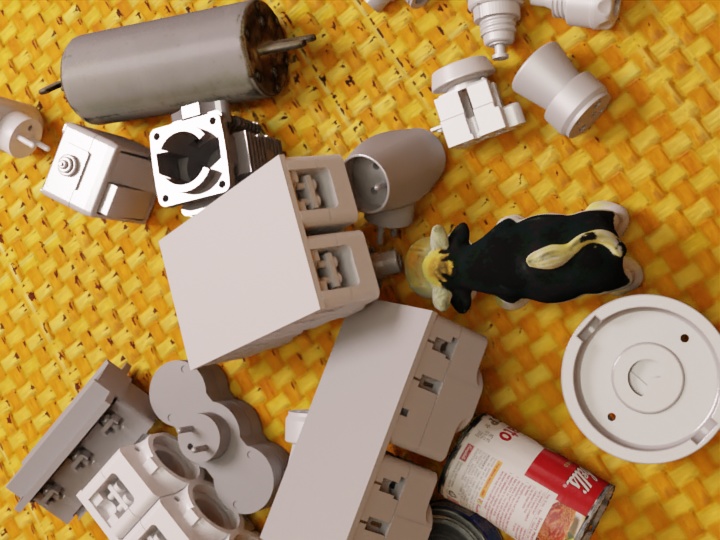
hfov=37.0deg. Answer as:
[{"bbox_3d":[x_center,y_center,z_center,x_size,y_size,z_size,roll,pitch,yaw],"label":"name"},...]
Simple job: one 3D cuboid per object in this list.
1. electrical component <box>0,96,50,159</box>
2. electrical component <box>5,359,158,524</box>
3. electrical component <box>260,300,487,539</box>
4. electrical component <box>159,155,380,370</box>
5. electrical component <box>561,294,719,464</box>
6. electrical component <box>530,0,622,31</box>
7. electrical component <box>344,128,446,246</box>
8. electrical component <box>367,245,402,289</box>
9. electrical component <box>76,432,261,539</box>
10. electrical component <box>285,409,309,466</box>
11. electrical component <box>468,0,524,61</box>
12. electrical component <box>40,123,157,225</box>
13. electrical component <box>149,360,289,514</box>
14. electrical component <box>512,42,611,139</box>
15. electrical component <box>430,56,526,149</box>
[{"bbox_3d":[-0.299,-0.120,0.915,0.079,0.077,0.043,29,98,21],"label":"electrical component"},{"bbox_3d":[-0.221,0.142,0.874,0.063,0.078,0.121,39,103,-10],"label":"electrical component"},{"bbox_3d":[0.012,0.119,0.744,0.105,0.060,0.186,9,76,60],"label":"electrical component"},{"bbox_3d":[-0.068,-0.002,0.784,0.186,0.060,0.105,-26,76,51],"label":"electrical component"},{"bbox_3d":[0.193,0.071,0.712,0.108,0.060,0.108,-1,87,22],"label":"electrical component"},{"bbox_3d":[0.150,-0.189,0.757,0.061,0.035,0.035,14,93,25],"label":"electrical component"},{"bbox_3d":[0.023,-0.056,0.782,0.043,0.077,0.079,21,121,28],"label":"electrical component"},{"bbox_3d":[0.000,0.000,0.805,0.062,0.048,0.048,-13,82,14],"label":"electrical component"},{"bbox_3d":[-0.129,0.201,0.822,0.150,0.089,0.061,47,104,18],"label":"electrical component"},{"bbox_3d":[-0.035,0.134,0.811,0.045,0.045,0.055,0,87,22],"label":"electrical component"},{"bbox_3d":[0.098,-0.190,0.775,0.040,0.040,0.078,-6,85,22],"label":"electrical component"},{"bbox_3d":[-0.204,-0.075,0.863,0.061,0.096,0.061,25,97,21],"label":"electrical component"},{"bbox_3d":[-0.115,0.127,0.829,0.052,0.074,0.138,-45,72,14],"label":"electrical component"},{"bbox_3d":[0.141,-0.125,0.752,0.045,0.045,0.055,-47,72,14],"label":"electrical component"},{"bbox_3d":[0.080,-0.121,0.777,0.066,0.048,0.055,-19,88,20],"label":"electrical component"}]
